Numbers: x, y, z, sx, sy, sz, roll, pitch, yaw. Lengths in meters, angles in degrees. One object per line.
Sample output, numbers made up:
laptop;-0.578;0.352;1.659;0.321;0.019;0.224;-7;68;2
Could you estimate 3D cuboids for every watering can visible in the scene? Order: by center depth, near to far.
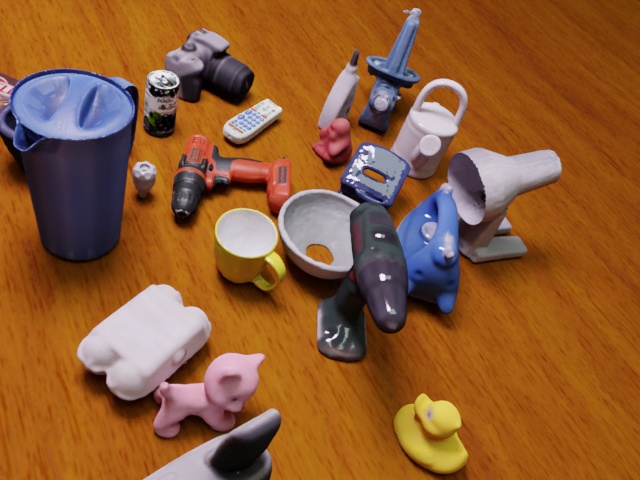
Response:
watering can;0.213;-0.213;1.088;0.101;0.194;0.172;4;49;-17

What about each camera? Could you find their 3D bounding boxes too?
camera;-0.204;-0.329;1.098;0.136;0.101;0.143;30;47;7

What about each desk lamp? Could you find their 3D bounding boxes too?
desk lamp;0.299;-0.066;0.978;0.204;0.213;0.117;-6;52;-25

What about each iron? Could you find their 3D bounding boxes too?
iron;0.188;-0.014;0.939;0.118;0.141;0.258;17;46;-5

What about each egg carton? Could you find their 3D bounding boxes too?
egg carton;-0.213;0.125;0.713;0.107;0.069;0.150;35;47;12

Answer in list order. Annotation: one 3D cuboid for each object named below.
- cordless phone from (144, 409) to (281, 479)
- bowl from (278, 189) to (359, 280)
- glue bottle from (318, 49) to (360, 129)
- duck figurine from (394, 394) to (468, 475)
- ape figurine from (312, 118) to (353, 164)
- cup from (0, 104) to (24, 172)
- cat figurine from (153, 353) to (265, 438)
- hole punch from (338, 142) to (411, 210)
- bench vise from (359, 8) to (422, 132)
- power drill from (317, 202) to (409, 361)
cordless phone;-0.113;0.231;0.577;0.148;0.185;0.094;-25;62;-36
bowl;0.008;0.003;0.902;0.168;0.074;0.167;11;47;-12
glue bottle;0.047;-0.291;1.109;0.037;0.173;0.078;34;47;10
duck figurine;0.152;0.244;0.736;0.104;0.086;0.078;44;50;19
ape figurine;0.030;-0.189;1.068;0.076;0.092;0.078;17;46;-6
cup;-0.416;-0.150;0.862;0.118;0.095;0.091;-20;60;-34
cat figurine;-0.127;0.173;0.670;0.128;0.117;0.067;-1;51;-22
hole punch;0.096;-0.105;1.020;0.108;0.091;0.101;27;46;4
bench vise;0.160;-0.341;1.164;0.122;0.219;0.207;8;48;-14
power drill;0.058;0.071;0.768;0.076;0.208;0.229;10;47;-12
